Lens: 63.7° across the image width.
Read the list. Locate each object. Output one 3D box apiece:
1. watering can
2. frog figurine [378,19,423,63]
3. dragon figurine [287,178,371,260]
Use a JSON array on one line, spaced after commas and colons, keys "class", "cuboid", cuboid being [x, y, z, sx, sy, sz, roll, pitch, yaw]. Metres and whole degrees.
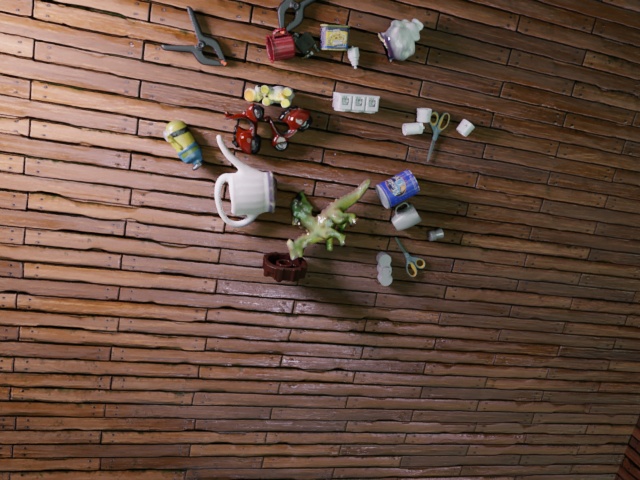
[{"class": "watering can", "cuboid": [-0.265, -0.207, 1.844, 0.225, 0.105, 0.342, -5, 112, -14]}, {"class": "frog figurine", "cuboid": [0.302, -0.720, 1.834, 0.159, 0.123, 0.137, -26, 93, 7]}, {"class": "dragon figurine", "cuboid": [0.006, -0.099, 1.961, 0.242, 0.122, 0.410, 26, 90, -11]}]
